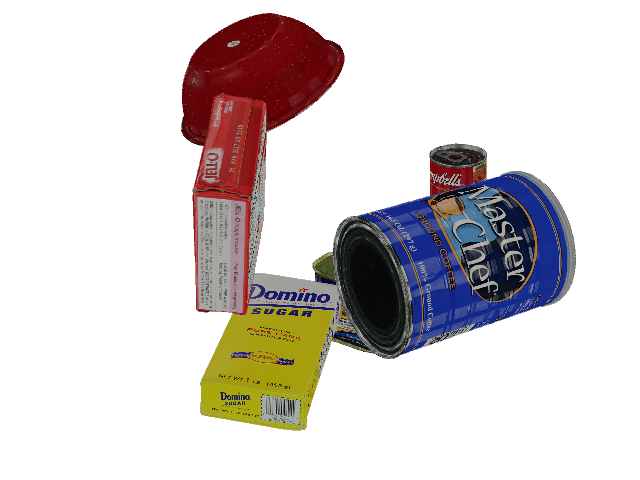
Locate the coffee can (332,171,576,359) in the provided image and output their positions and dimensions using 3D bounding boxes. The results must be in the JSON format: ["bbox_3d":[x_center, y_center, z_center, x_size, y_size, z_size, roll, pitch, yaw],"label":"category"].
[{"bbox_3d":[0.094,0.016,0.761,0.140,0.103,0.103,-16,7,-24],"label":"coffee can"}]

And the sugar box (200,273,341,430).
[{"bbox_3d":[-0.041,0.095,0.968,0.093,0.048,0.176,8,34,7],"label":"sugar box"}]

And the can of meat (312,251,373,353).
[{"bbox_3d":[0.040,0.069,1.176,0.102,0.084,0.057,17,29,28],"label":"can of meat"}]

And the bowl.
[{"bbox_3d":[-0.063,-0.153,0.941,0.162,0.055,0.162,-21,32,14],"label":"bowl"}]

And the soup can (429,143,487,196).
[{"bbox_3d":[0.164,-0.056,1.277,0.068,0.102,0.068,-2,27,1],"label":"soup can"}]

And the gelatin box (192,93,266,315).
[{"bbox_3d":[-0.046,-0.018,0.546,0.030,0.073,0.089,5,-44,1],"label":"gelatin box"}]
